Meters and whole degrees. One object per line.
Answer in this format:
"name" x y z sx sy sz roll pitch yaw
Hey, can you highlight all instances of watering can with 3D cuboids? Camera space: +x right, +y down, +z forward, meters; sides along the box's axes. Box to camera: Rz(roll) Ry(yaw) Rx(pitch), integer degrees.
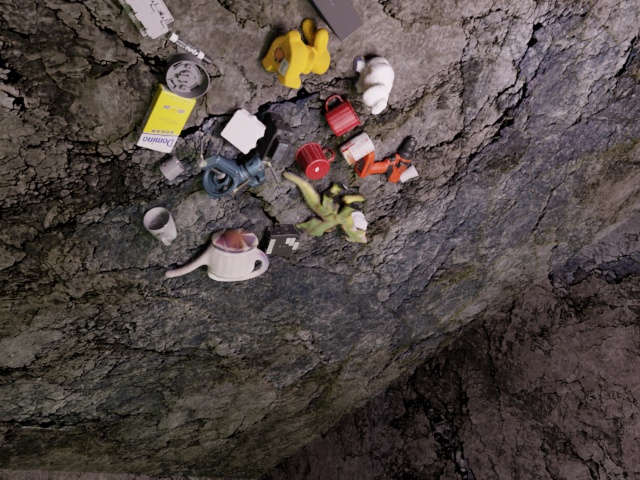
"watering can" -0.339 0.062 1.734 0.348 0.106 0.219 1 133 -17

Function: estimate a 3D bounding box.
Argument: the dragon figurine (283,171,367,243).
"dragon figurine" 0.005 -0.089 1.772 0.408 0.125 0.238 22 129 -22

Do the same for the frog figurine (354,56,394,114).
"frog figurine" 0.164 -0.428 1.436 0.123 0.163 0.134 -5 136 -27
